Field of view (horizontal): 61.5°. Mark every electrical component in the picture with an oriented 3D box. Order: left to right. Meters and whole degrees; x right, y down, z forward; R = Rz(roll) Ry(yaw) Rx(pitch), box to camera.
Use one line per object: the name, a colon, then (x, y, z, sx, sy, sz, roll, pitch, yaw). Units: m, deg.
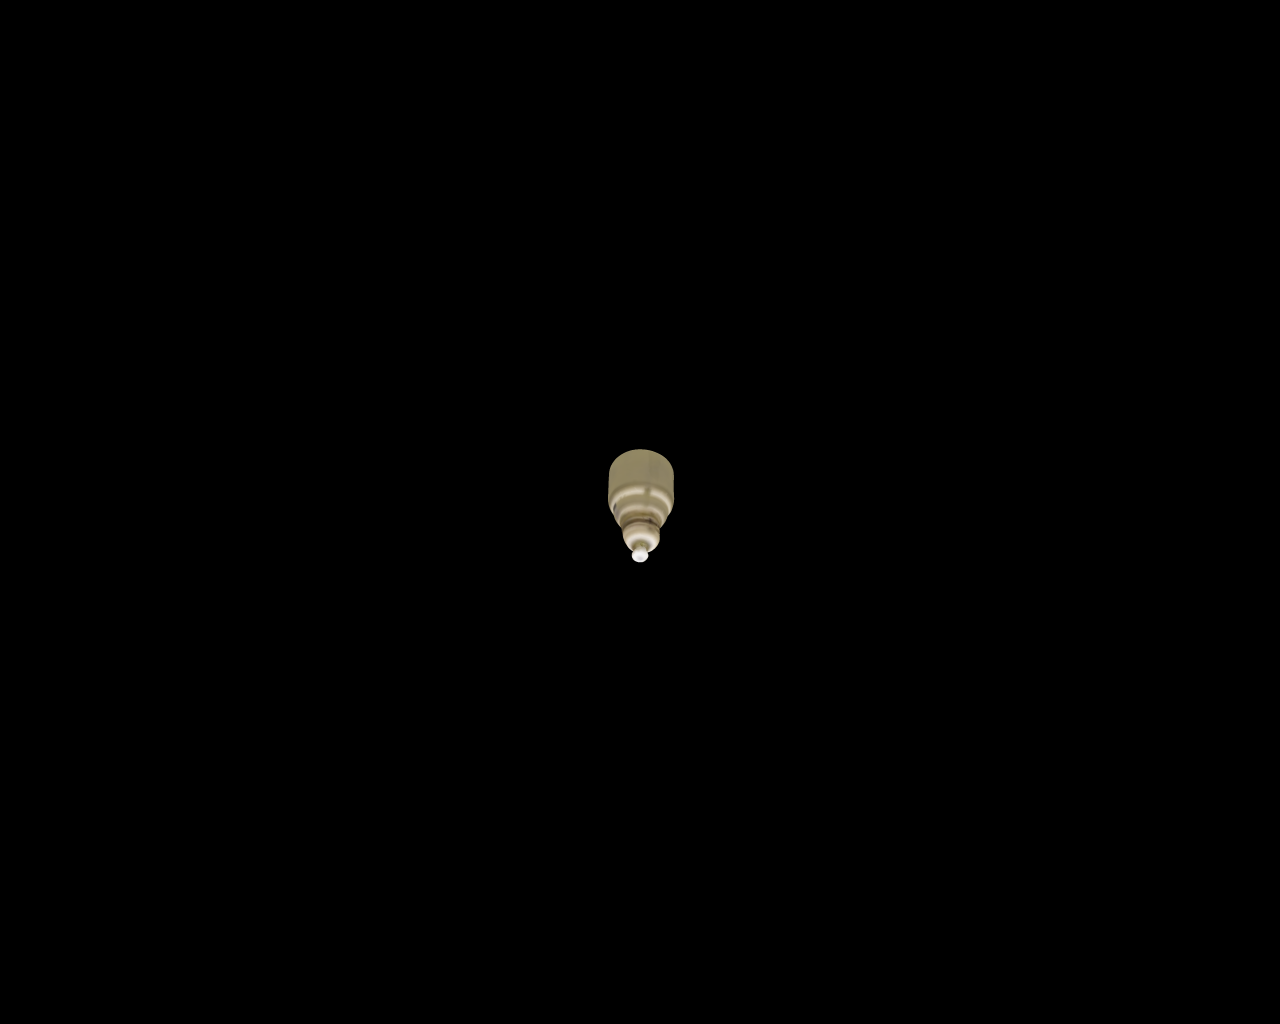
electrical component: (0.001, -0.003, 0.650, 0.040, 0.078, 0.040, 0, -40, 0)
